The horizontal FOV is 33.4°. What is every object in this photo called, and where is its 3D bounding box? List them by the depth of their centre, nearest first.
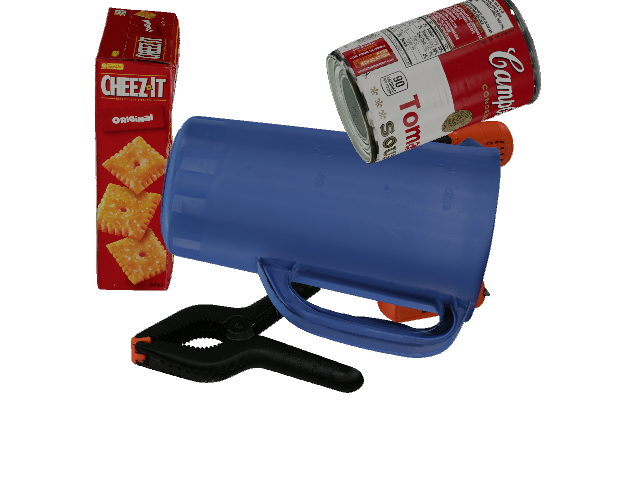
[{"bbox_3d":[0.062,-0.092,0.599,0.102,0.068,0.068,-21,3,-7],"label":"soup can"},{"bbox_3d":[0.007,-0.014,0.797,0.243,0.145,0.149,9,16,3],"label":"pitcher"},{"bbox_3d":[-0.165,-0.085,0.969,0.072,0.214,0.164,2,27,-8],"label":"cracker box"},{"bbox_3d":[-0.069,0.097,0.998,0.209,0.036,0.165,-10,37,-18],"label":"clamp"},{"bbox_3d":[0.092,-0.018,1.012,0.184,0.188,0.057,-8,26,-15],"label":"power drill"}]
